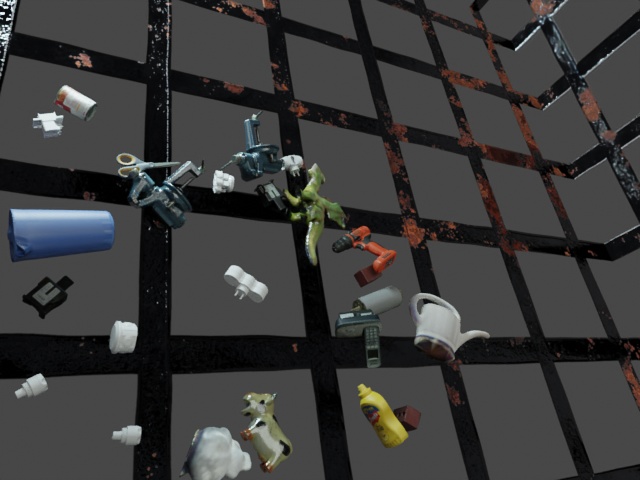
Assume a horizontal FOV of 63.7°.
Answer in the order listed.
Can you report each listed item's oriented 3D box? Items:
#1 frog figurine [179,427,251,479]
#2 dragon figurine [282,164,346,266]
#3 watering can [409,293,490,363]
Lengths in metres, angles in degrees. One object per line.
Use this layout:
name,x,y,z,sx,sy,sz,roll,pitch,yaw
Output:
frog figurine,-0.242,0.533,1.254,0.159,0.120,0.140,20,33,-5
dragon figurine,0.006,-0.091,1.813,0.243,0.120,0.417,4,61,-38
watering can,0.449,0.326,1.798,0.346,0.102,0.229,31,51,-10
